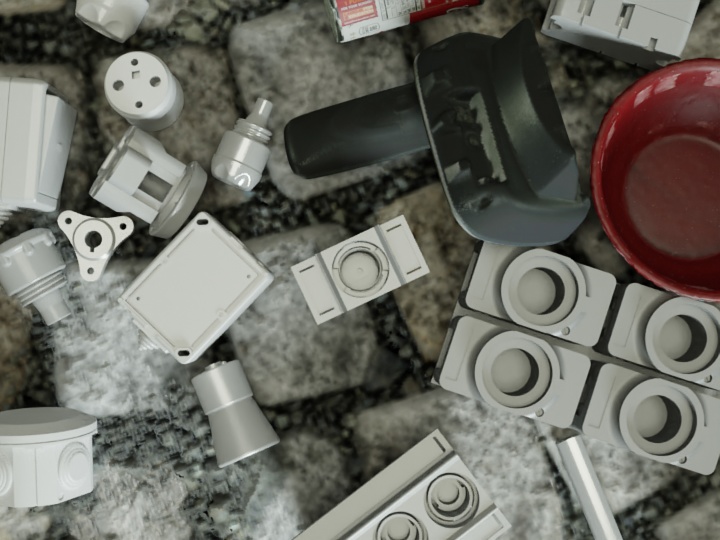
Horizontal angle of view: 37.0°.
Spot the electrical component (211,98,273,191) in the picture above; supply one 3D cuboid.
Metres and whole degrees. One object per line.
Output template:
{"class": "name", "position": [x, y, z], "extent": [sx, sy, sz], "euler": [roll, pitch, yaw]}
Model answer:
{"class": "electrical component", "position": [-0.076, -0.086, 0.727], "extent": [0.035, 0.035, 0.061], "euler": [23, 86, 0]}

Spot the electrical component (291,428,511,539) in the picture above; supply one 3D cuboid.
{"class": "electrical component", "position": [0.025, 0.170, 0.705], "extent": [0.121, 0.063, 0.078], "euler": [-37, 89, -2]}

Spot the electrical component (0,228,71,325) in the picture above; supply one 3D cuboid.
{"class": "electrical component", "position": [-0.216, 0.006, 0.718], "extent": [0.048, 0.048, 0.062], "euler": [-28, 96, -2]}

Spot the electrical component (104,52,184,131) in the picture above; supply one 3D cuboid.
{"class": "electrical component", "position": [-0.144, -0.119, 0.716], "extent": [0.045, 0.055, 0.045], "euler": [0, 88, -1]}

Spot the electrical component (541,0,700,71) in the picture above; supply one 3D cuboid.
{"class": "electrical component", "position": [0.176, -0.178, 0.725], "extent": [0.089, 0.050, 0.055], "euler": [18, 88, -1]}

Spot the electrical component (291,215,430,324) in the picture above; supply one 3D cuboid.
{"class": "electrical component", "position": [0.000, 0.000, 0.710], "extent": [0.081, 0.064, 0.042], "euler": [-25, 90, -1]}

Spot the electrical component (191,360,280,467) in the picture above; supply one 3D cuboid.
{"class": "electrical component", "position": [-0.086, 0.093, 0.718], "extent": [0.044, 0.044, 0.065], "euler": [-23, 84, -2]}

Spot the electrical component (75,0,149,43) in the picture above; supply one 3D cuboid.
{"class": "electrical component", "position": [-0.161, -0.188, 0.724], "extent": [0.043, 0.043, 0.062], "euler": [29, 87, 0]}

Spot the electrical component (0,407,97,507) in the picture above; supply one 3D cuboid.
{"class": "electrical component", "position": [-0.211, 0.119, 0.696], "extent": [0.080, 0.080, 0.051], "euler": [-1, 93, -1]}

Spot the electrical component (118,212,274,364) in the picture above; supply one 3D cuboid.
{"class": "electrical component", "position": [-0.111, 0.017, 0.709], "extent": [0.062, 0.061, 0.096], "euler": [44, 88, 1]}

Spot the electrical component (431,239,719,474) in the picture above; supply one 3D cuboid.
{"class": "electrical component", "position": [0.154, 0.055, 0.713], "extent": [0.186, 0.060, 0.105], "euler": [18, 88, 0]}

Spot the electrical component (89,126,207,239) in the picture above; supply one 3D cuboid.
{"class": "electrical component", "position": [-0.138, -0.057, 0.708], "extent": [0.057, 0.078, 0.058], "euler": [32, 88, -21]}

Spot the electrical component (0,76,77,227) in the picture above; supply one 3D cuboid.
{"class": "electrical component", "position": [-0.226, -0.075, 0.710], "extent": [0.061, 0.061, 0.096], "euler": [4, 88, -1]}
